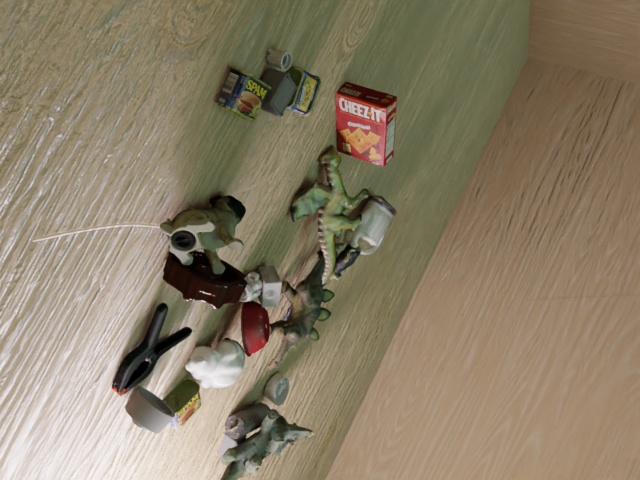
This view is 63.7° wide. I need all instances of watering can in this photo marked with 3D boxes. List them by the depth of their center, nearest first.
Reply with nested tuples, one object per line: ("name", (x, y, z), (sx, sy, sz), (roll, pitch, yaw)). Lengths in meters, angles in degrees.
("watering can", (0.174, -0.067, 1.903), (0.105, 0.225, 0.343), (26, -6, 33))

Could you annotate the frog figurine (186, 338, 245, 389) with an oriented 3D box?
("frog figurine", (-0.268, 0.320, 1.338), (0.138, 0.124, 0.158), (-43, -15, -3))

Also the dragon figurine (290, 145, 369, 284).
("dragon figurine", (0.005, -0.077, 1.539), (0.241, 0.410, 0.123), (18, -1, -38))
